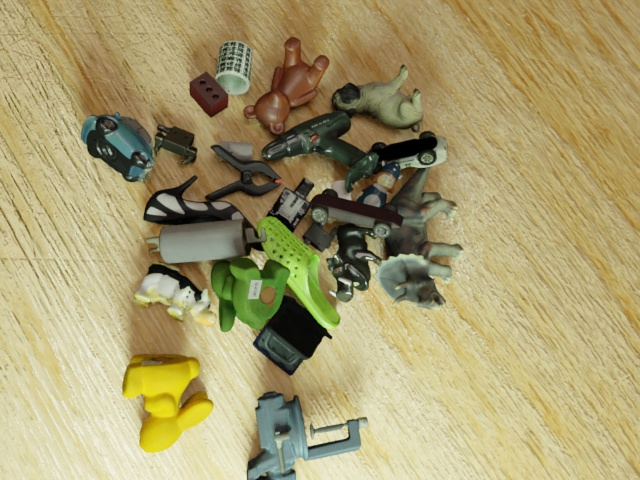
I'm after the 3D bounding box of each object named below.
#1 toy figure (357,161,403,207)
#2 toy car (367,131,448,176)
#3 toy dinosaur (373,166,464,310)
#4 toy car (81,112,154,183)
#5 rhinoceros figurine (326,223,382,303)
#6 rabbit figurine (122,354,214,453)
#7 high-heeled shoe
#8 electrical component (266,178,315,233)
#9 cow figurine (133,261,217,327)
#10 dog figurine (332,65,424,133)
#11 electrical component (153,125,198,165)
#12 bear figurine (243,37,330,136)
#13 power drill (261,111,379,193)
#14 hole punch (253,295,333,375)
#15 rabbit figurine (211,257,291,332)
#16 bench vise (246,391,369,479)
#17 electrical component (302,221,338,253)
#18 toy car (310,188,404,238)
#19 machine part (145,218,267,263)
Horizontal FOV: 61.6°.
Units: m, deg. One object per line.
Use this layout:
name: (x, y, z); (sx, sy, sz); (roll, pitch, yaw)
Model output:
toy figure: (0.133, -0.109, 1.213); (0.064, 0.058, 0.154); (28, 101, -33)
toy car: (0.195, -0.197, 1.248); (0.202, 0.056, 0.073); (-10, 53, 22)
toy dinosaur: (0.206, -0.020, 1.206); (0.192, 0.131, 0.405); (0, 66, -14)
toy car: (-0.407, -0.204, 1.123); (0.161, 0.109, 0.103); (38, 49, -9)
rhinoceros figurine: (0.069, 0.044, 1.145); (0.112, 0.073, 0.190); (17, 53, -16)
rabbit figurine: (-0.284, 0.301, 0.991); (0.162, 0.122, 0.173); (5, 85, -22)
high-heeled shoe: (-0.241, -0.025, 1.118); (0.249, 0.086, 0.145); (43, 78, 2)
electrical component: (-0.060, -0.080, 1.192); (0.075, 0.047, 0.119); (30, 67, -3)
cow figurine: (-0.275, 0.109, 1.068); (0.167, 0.068, 0.098); (22, 62, -6)
dog figurine: (0.140, -0.313, 1.304); (0.191, 0.121, 0.172); (-25, 76, -6)
electrical component: (-0.317, -0.207, 1.177); (0.102, 0.045, 0.078); (18, 40, -10)
bear figurine: (-0.081, -0.347, 1.237); (0.120, 0.132, 0.196); (35, 61, 5)
power drill: (0.013, -0.194, 1.215); (0.232, 0.085, 0.207); (-37, 57, -27)
hole punch: (-0.060, 0.195, 1.089); (0.142, 0.092, 0.116); (37, 38, 3)
rabbit figurine: (-0.152, 0.099, 1.068); (0.121, 0.170, 0.159); (-7, 106, -41)
bench vise: (-0.022, 0.387, 1.006); (0.241, 0.128, 0.223); (-9, 73, -9)
electrical component: (-0.002, -0.004, 1.194); (0.063, 0.021, 0.094); (39, 67, 1)
toy car: (0.076, -0.054, 1.152); (0.202, 0.053, 0.089); (15, 36, 8)
machine part: (-0.226, 0.003, 1.070); (0.243, 0.079, 0.079); (-5, 72, 4)
